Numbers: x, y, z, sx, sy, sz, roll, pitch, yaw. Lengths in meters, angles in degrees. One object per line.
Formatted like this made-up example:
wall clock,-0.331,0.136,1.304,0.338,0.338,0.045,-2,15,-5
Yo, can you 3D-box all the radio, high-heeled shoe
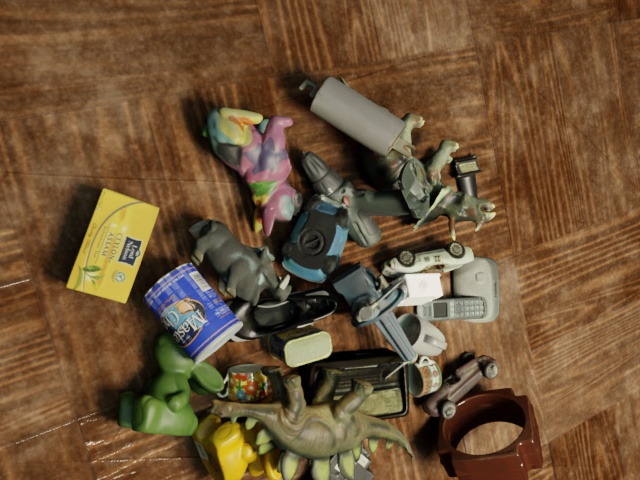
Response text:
radio,0.069,0.295,1.086,0.229,0.073,0.131,1,92,-25
high-heeled shoe,-0.090,0.141,0.969,0.249,0.145,0.086,-18,98,-25

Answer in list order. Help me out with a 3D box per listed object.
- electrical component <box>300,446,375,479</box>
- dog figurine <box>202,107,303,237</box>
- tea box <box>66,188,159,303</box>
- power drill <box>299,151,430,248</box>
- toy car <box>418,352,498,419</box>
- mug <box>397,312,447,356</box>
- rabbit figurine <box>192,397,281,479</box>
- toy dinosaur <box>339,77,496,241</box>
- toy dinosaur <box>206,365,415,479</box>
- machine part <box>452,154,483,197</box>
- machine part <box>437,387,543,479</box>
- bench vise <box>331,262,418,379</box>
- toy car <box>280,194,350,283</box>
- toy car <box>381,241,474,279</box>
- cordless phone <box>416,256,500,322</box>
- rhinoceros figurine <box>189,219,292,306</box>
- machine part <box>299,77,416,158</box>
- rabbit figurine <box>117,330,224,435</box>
electrical component,0.042,0.471,1.090,0.114,0.058,0.134,47,73,-21
dog figurine,-0.120,-0.118,0.971,0.191,0.109,0.219,2,93,-26
tea box,-0.344,0.009,0.891,0.098,0.068,0.169,19,83,-23
power drill,0.088,-0.089,1.016,0.231,0.207,0.086,58,37,-26
toy car,0.305,0.313,1.186,0.202,0.089,0.053,-35,109,-18
mug,0.225,0.208,1.143,0.107,0.110,0.081,26,75,-37
rabbit figurine,-0.124,0.365,0.982,0.173,0.122,0.162,-32,98,-40
toy dinosaur,0.166,-0.146,1.098,0.405,0.131,0.192,28,81,-15
toy dinosaur,0.014,0.336,0.971,0.471,0.105,0.198,15,88,-30
machine part,0.340,-0.120,1.218,0.084,0.039,0.138,-18,97,-32
machine part,0.357,0.416,1.136,0.202,0.201,0.087,-15,111,21
bench vise,0.118,0.144,1.022,0.129,0.224,0.240,-34,98,-2
toy car,-0.002,-0.003,1.028,0.109,0.103,0.161,20,90,9
toy car,0.225,0.046,1.134,0.202,0.073,0.056,-9,75,-15
cordless phone,0.299,0.111,1.191,0.184,0.089,0.146,-4,94,-6
rhinoceros figurine,-0.136,0.046,0.933,0.190,0.073,0.112,41,68,-7
machine part,0.071,-0.227,0.994,0.243,0.079,0.079,33,77,5
rabbit figurine,-0.247,0.243,0.922,0.159,0.121,0.170,17,70,-28
